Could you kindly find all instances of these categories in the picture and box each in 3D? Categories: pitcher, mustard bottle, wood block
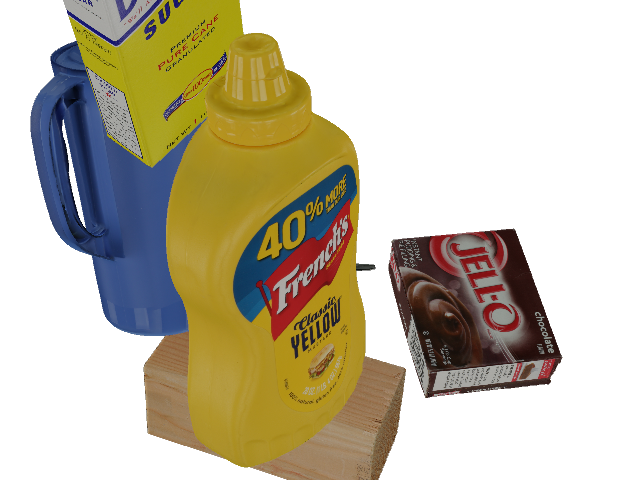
[{"bbox_3d":[-0.147,-0.044,0.880,0.149,0.243,0.145,-6,24,-8],"label":"pitcher"},{"bbox_3d":[-0.021,0.002,0.453,0.058,0.192,0.096,26,47,32],"label":"mustard bottle"},{"bbox_3d":[-0.039,0.140,0.929,0.206,0.090,0.090,15,40,15],"label":"wood block"}]

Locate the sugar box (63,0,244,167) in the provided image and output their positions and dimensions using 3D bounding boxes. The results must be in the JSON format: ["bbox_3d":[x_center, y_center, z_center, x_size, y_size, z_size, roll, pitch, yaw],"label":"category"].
[{"bbox_3d":[-0.089,-0.127,0.588,0.048,0.093,0.176,36,-22,17],"label":"sugar box"}]

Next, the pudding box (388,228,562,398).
[{"bbox_3d":[0.101,0.047,0.719,0.090,0.113,0.039,-6,-37,-8],"label":"pudding box"}]

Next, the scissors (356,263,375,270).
[{"bbox_3d":[-0.044,0.036,1.145,0.202,0.016,0.096,5,21,6],"label":"scissors"}]
